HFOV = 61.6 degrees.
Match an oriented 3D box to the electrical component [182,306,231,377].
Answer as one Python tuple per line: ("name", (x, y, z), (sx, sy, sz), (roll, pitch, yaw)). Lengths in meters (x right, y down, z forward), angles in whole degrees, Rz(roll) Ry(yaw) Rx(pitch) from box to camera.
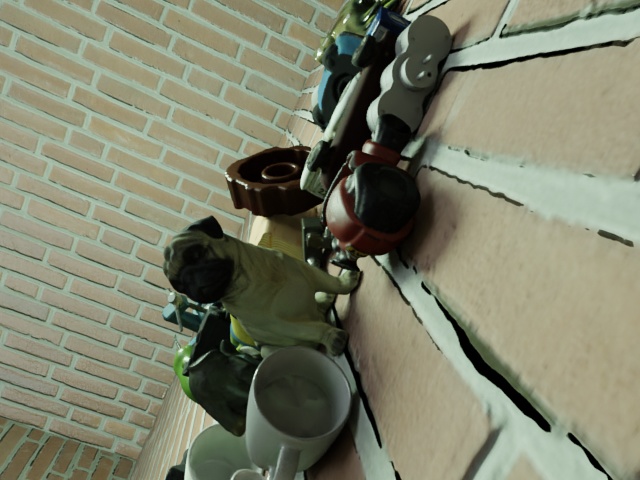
("electrical component", (-0.136, 0.162, 0.833), (0.058, 0.115, 0.134), (-140, 72, -76))

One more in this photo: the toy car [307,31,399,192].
("toy car", (0.055, -0.145, 0.633), (0.202, 0.089, 0.053), (-69, 15, -4))

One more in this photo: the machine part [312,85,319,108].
("machine part", (0.037, -0.282, 1.019), (0.243, 0.079, 0.079), (-176, 109, -79))

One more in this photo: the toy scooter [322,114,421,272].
("toy scooter", (0.040, -0.031, 0.519), (0.135, 0.075, 0.184), (-58, 11, 36))

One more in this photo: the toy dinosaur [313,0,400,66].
("toy dinosaur", (0.076, -0.416, 1.049), (0.198, 0.105, 0.472), (-56, 19, 28))

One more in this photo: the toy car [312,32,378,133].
("toy car", (0.060, -0.217, 0.769), (0.103, 0.109, 0.161), (-45, -19, -44))

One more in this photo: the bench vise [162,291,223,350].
("bench vise", (-0.239, 0.165, 1.084), (0.223, 0.240, 0.129), (-38, 58, 7))

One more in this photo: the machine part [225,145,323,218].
("machine part", (-0.060, -0.097, 0.868), (0.179, 0.179, 0.055), (-86, -11, -58))

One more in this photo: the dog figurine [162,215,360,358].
("dog figurine", (-0.076, 0.063, 0.569), (0.121, 0.190, 0.172), (-78, 15, -46))

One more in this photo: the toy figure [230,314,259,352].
("toy figure", (-0.085, 0.110, 0.726), (0.180, 0.089, 0.082), (109, 159, -49))

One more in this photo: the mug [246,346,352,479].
("mug", (-0.025, 0.161, 0.446), (0.107, 0.081, 0.110), (108, 169, -45))

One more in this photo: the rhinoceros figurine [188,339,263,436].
("rhinoceros figurine", (-0.094, 0.165, 0.618), (0.073, 0.112, 0.190), (-65, -13, -8))

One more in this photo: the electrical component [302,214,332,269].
("electrical component", (-0.002, -0.002, 0.735), (0.102, 0.045, 0.078), (-111, 17, -78))

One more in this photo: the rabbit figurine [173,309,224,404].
("rabbit figurine", (-0.181, 0.199, 0.942), (0.159, 0.121, 0.170), (-122, 54, -69))

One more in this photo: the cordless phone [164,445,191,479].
("cordless phone", (-0.156, 0.324, 0.746), (0.184, 0.089, 0.146), (-65, -1, -79))

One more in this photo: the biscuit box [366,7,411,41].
("biscuit box", (0.073, -0.257, 0.847), (0.202, 0.059, 0.063), (-56, 15, 40))

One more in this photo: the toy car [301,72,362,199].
("toy car", (0.038, -0.133, 0.726), (0.201, 0.073, 0.056), (-57, 12, 40))
